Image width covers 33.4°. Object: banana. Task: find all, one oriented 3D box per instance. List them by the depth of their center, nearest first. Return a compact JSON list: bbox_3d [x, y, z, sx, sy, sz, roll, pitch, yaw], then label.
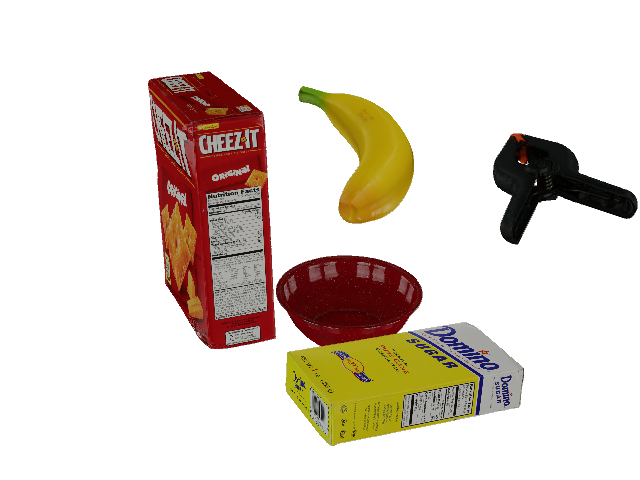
[{"bbox_3d":[0.031,-0.059,0.744,0.069,0.037,0.198,-4,29,-8],"label":"banana"}]

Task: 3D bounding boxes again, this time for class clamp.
[{"bbox_3d":[0.216,-0.054,0.983,0.120,0.039,0.171,-4,34,3],"label":"clamp"}]

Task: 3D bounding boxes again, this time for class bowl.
[{"bbox_3d":[0.031,0.077,1.184,0.162,0.055,0.162,0,28,0],"label":"bowl"}]

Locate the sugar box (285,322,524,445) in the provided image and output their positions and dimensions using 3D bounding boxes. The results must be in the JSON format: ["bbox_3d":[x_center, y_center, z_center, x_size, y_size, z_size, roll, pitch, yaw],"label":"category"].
[{"bbox_3d":[0.069,0.115,0.884,0.176,0.048,0.093,-10,26,-22],"label":"sugar box"}]

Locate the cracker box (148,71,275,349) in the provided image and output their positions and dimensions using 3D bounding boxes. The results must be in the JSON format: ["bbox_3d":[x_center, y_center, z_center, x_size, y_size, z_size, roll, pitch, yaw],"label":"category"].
[{"bbox_3d":[-0.103,-0.030,0.976,0.072,0.214,0.164,-11,24,-19],"label":"cracker box"}]
